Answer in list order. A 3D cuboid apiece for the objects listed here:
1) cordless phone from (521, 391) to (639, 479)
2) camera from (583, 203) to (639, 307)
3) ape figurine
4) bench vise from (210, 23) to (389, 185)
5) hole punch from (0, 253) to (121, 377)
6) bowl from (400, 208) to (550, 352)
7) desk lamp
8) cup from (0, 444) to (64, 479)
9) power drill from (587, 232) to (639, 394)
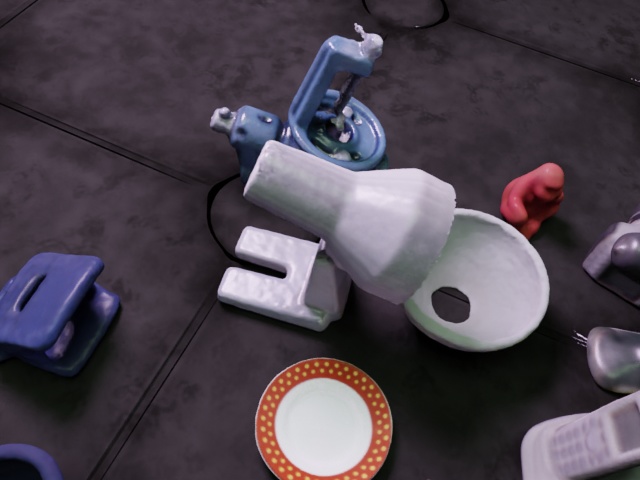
[{"bbox_3d":[0.241,0.202,0.459,0.094,0.185,0.147,3,56,-4],"label":"cordless phone"},{"bbox_3d":[0.406,0.007,0.660,0.143,0.101,0.137,34,59,16],"label":"camera"},{"bbox_3d":[0.262,-0.055,0.690,0.078,0.092,0.076,-5,57,-10],"label":"ape figurine"},{"bbox_3d":[-0.013,-0.130,0.631,0.207,0.220,0.121,-9,58,-12],"label":"bench vise"},{"bbox_3d":[-0.264,0.065,0.549,0.101,0.091,0.109,17,56,5],"label":"hole punch"},{"bbox_3d":[0.152,0.052,0.616,0.167,0.075,0.167,3,56,-4],"label":"bowl"},{"bbox_3d":[0.005,0.002,0.549,0.203,0.213,0.118,15,56,4],"label":"desk lamp"},{"bbox_3d":[-0.224,0.222,0.446,0.117,0.095,0.092,24,57,10],"label":"cup"},{"bbox_3d":[0.345,0.078,0.540,0.229,0.208,0.075,9,56,0],"label":"power drill"}]
